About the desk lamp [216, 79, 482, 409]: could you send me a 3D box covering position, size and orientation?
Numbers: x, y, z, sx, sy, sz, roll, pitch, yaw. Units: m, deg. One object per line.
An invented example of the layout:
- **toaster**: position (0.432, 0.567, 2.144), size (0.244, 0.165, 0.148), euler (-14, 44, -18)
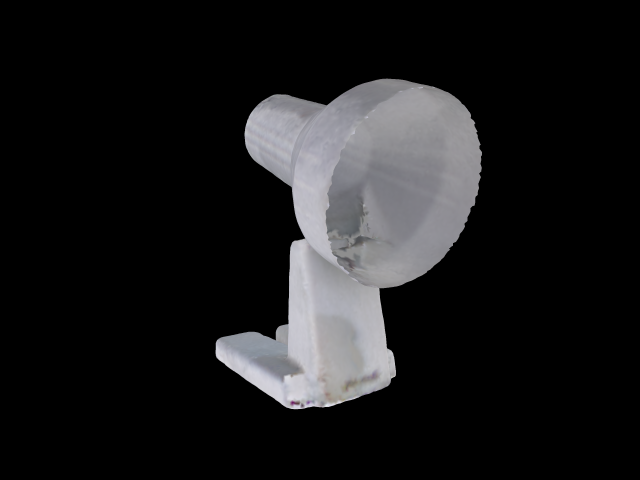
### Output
- **desk lamp**: position (0.004, 0.001, 0.400), size (0.118, 0.213, 0.202), euler (-5, 8, -35)
